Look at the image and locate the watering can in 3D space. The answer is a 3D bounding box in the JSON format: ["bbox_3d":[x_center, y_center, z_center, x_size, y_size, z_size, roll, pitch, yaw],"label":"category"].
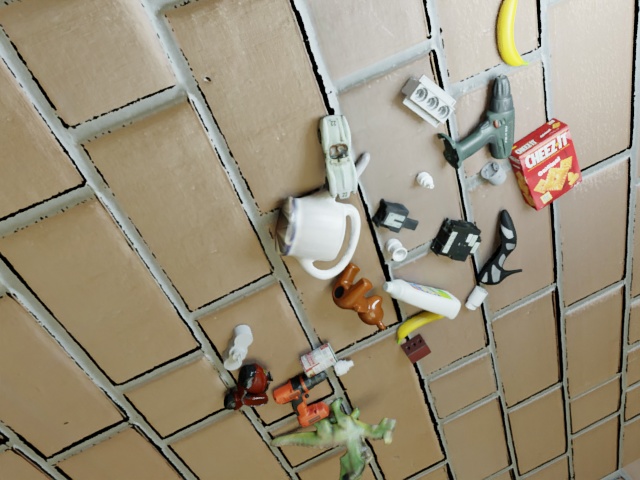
[{"bbox_3d":[0.004,-0.066,1.310,0.224,0.105,0.344,7,101,-20],"label":"watering can"}]

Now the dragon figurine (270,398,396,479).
[{"bbox_3d":[0.057,0.669,1.680,0.411,0.248,0.119,-25,130,-7],"label":"dragon figurine"}]
